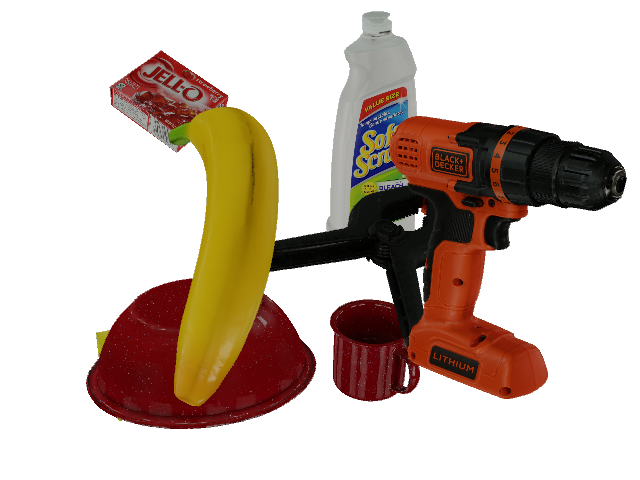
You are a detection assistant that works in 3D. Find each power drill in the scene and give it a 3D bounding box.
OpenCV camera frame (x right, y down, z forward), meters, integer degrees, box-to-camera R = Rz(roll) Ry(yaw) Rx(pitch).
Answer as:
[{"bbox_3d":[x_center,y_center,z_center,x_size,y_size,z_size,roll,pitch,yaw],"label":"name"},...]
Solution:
[{"bbox_3d":[0.125,0.011,0.748,0.057,0.188,0.185,-13,21,-40],"label":"power drill"}]

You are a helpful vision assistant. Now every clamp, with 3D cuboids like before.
[{"bbox_3d":[0.062,0.010,0.933,0.165,0.036,0.209,31,42,24],"label":"clamp"}]

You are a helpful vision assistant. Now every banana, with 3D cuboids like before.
[{"bbox_3d":[-0.048,-0.010,0.543,0.037,0.198,0.070,22,-52,-26],"label":"banana"}]

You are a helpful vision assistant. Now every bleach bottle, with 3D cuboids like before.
[{"bbox_3d":[0.054,-0.121,1.163,0.102,0.251,0.068,-6,26,-9],"label":"bleach bottle"}]

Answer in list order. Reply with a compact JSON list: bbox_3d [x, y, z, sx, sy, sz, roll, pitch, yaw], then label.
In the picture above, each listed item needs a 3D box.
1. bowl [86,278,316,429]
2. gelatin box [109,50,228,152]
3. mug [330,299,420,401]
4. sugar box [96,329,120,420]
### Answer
[{"bbox_3d":[-0.084,0.068,0.745,0.162,0.055,0.162,-2,20,1],"label":"bowl"},{"bbox_3d":[-0.146,-0.136,1.028,0.089,0.030,0.073,36,55,15],"label":"gelatin box"},{"bbox_3d":[0.064,0.129,1.182,0.117,0.081,0.093,27,38,37],"label":"mug"},{"bbox_3d":[-0.113,0.109,0.997,0.176,0.048,0.093,-12,33,-16],"label":"sugar box"}]
